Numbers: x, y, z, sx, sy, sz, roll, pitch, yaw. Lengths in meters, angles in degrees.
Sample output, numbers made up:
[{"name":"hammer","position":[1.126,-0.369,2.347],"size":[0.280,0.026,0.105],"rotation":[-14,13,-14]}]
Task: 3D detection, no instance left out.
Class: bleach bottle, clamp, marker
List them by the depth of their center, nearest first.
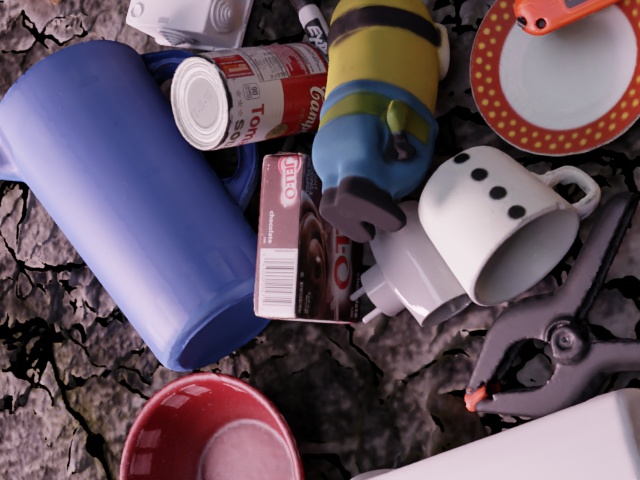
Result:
[{"name":"bleach bottle","position":[0.098,0.158,0.673],"size":[0.251,0.102,0.068],"rotation":[-24,65,32]},{"name":"clamp","position":[0.160,0.051,0.673],"size":[0.172,0.039,0.120],"rotation":[-28,68,25]},{"name":"marker","position":[0.003,-0.147,0.800],"size":[0.020,0.020,0.121],"rotation":[-32,69,23]}]

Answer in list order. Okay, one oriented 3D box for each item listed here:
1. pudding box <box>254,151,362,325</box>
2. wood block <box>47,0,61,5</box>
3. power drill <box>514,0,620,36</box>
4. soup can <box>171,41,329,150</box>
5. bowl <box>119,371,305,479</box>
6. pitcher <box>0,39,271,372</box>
[{"name":"pudding box","position":[-0.005,0.001,0.746],"size":[0.039,0.089,0.113],"rotation":[3,86,32]},{"name":"wood block","position":[-0.227,-0.322,0.915],"size":[0.091,0.090,0.206],"rotation":[42,105,28]},{"name":"power drill","position":[0.152,-0.233,0.645],"size":[0.185,0.057,0.187],"rotation":[-24,94,23]},{"name":"soup can","position":[-0.047,-0.104,0.766],"size":[0.069,0.102,0.068],"rotation":[18,115,44]},{"name":"bowl","position":[-0.068,0.177,0.779],"size":[0.162,0.055,0.162],"rotation":[-4,82,30]},{"name":"pitcher","position":[-0.124,-0.031,0.806],"size":[0.243,0.144,0.149],"rotation":[52,121,21]}]
